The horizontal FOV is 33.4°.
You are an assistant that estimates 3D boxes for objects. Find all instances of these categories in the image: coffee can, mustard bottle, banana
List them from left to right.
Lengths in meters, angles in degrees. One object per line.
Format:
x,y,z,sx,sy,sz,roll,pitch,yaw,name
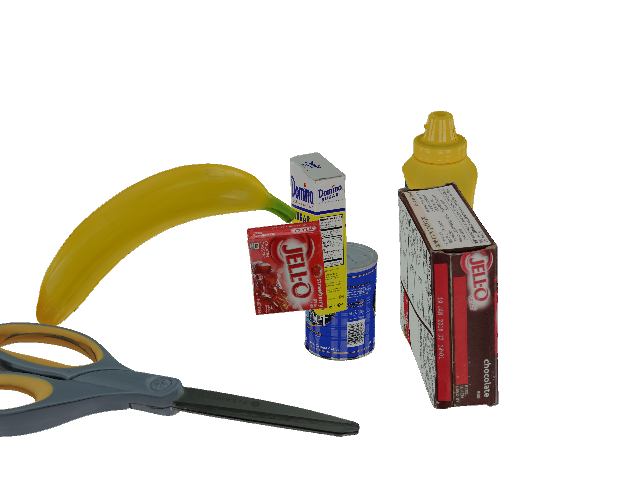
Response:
-0.119,-0.005,0.732,0.198,0.069,0.037,-23,9,6,banana
0.028,0.085,1.512,0.103,0.140,0.103,0,21,0,coffee can
0.094,-0.010,0.849,0.058,0.192,0.096,-2,26,-2,mustard bottle

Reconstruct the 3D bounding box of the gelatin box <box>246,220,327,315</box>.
-0.033,0.027,1.058,0.073,0.089,0.030,-6,27,-3,gelatin box

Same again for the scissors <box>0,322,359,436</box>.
-0.092,0.079,0.499,0.202,0.016,0.096,15,28,27,scissors

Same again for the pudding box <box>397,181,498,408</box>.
0.069,0.027,0.585,0.039,0.090,0.113,-5,20,-5,pudding box

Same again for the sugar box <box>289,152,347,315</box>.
-0.003,-0.008,1.286,0.048,0.176,0.093,-12,25,-17,sugar box
